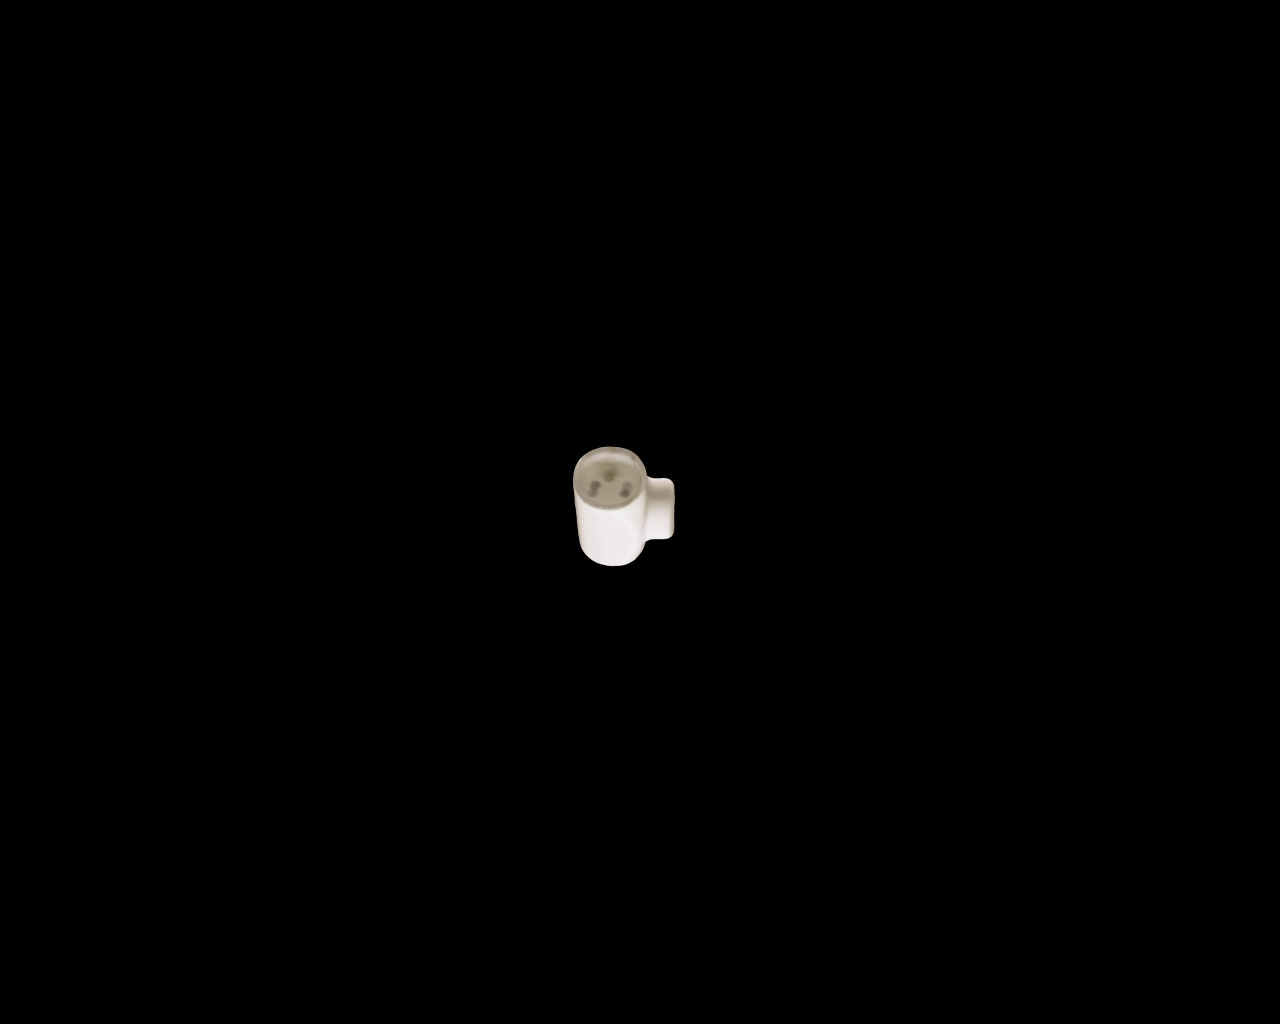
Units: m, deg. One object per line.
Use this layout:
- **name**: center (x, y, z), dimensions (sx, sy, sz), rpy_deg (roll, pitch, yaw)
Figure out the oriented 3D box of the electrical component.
- **electrical component**: center (0.001, -0.003, 0.650), dimensions (0.079, 0.044, 0.077), rpy_deg (0, -28, 0)
